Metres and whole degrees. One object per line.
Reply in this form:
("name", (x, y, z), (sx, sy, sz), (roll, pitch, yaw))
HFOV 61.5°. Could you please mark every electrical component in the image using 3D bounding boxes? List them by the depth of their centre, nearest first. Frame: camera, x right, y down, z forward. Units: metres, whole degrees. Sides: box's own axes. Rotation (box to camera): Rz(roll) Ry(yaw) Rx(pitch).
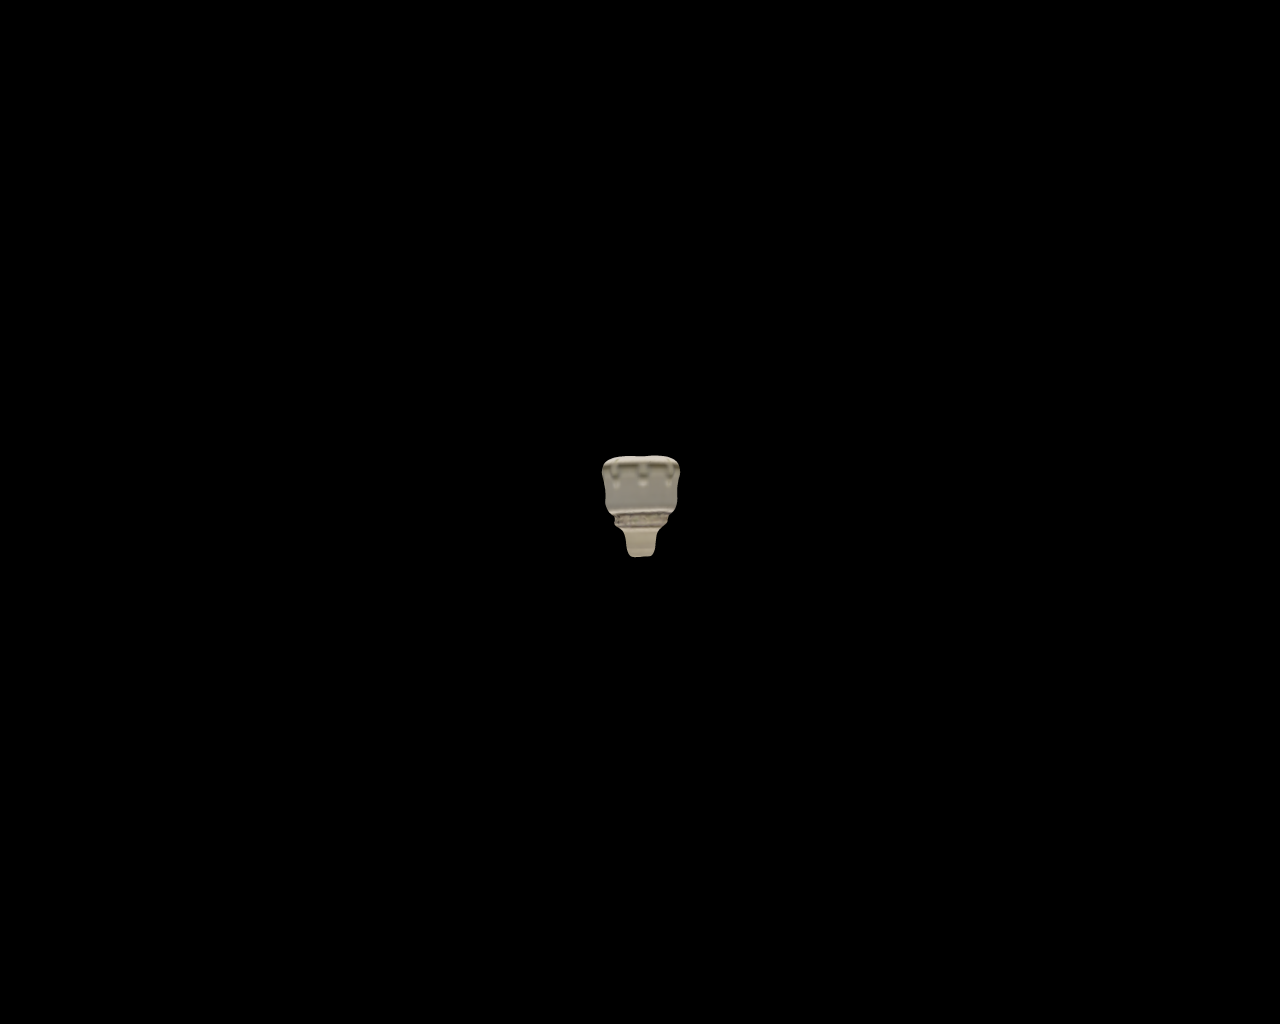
("electrical component", (0.001, -0.003, 0.650), (0.048, 0.062, 0.048), (0, -2, 0))
